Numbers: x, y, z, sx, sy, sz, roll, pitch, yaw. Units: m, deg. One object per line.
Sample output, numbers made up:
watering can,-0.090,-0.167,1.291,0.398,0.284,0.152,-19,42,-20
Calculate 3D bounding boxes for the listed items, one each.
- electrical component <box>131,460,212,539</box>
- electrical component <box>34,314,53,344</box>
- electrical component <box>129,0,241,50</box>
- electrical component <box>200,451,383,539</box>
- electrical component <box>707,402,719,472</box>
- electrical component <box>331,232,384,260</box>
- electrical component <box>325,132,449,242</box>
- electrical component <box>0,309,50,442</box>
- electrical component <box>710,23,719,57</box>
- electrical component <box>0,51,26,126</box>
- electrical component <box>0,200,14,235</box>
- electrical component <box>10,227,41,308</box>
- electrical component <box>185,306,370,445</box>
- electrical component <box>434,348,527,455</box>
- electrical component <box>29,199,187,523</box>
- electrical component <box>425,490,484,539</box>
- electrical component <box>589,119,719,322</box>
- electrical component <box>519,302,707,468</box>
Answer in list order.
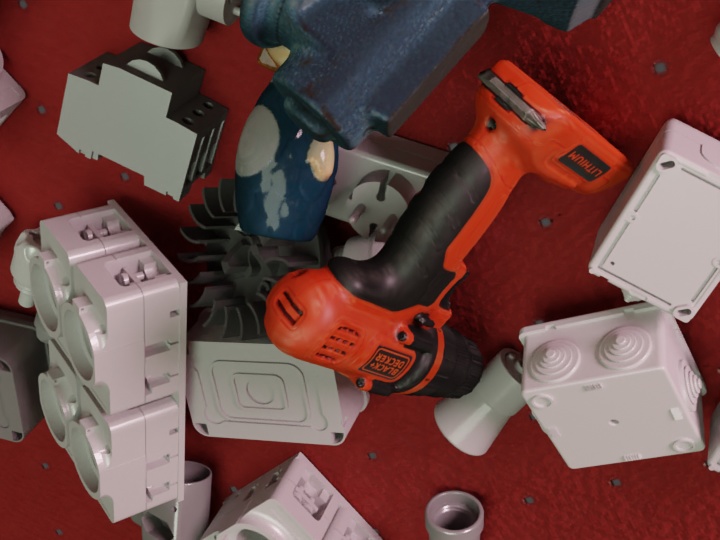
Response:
electrical component,-0.148,0.182,0.814,0.079,0.043,0.077,16,106,40
electrical component,-0.205,0.026,0.759,0.035,0.035,0.061,38,121,-2
electrical component,-0.087,-0.162,0.607,0.079,0.044,0.077,23,123,7
electrical component,-0.034,0.221,0.786,0.089,0.061,0.150,-36,101,32
electrical component,0.244,0.073,0.602,0.062,0.061,0.096,23,123,7
electrical component,0.000,0.000,0.664,0.062,0.043,0.043,-11,113,26
electrical component,0.015,-0.040,0.616,0.083,0.075,0.047,19,122,10
electrical component,-0.283,0.071,0.797,0.113,0.057,0.078,11,122,16
electrical component,0.205,-0.119,0.522,0.045,0.045,0.055,41,123,-4
electrical component,-0.310,-0.148,0.661,0.060,0.105,0.186,-37,100,32
electrical component,-0.298,-0.019,0.753,0.096,0.061,0.061,-34,102,31
electrical component,-0.228,0.001,0.754,0.035,0.035,0.061,30,125,3
electrical component,-0.056,0.066,0.712,0.113,0.057,0.078,1,117,20
electrical component,0.083,0.081,0.679,0.044,0.044,0.065,39,118,-3
electrical component,-0.167,0.064,0.713,0.105,0.060,0.186,42,137,40
electrical component,0.065,0.182,0.742,0.040,0.040,0.046,8,126,17
electrical component,0.168,-0.024,0.578,0.062,0.061,0.096,28,123,4
electrical component,0.148,0.070,0.627,0.100,0.048,0.099,-14,133,26
